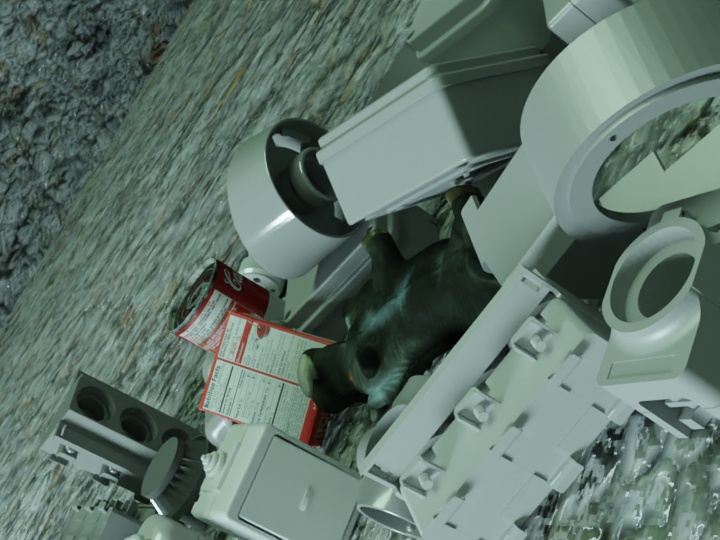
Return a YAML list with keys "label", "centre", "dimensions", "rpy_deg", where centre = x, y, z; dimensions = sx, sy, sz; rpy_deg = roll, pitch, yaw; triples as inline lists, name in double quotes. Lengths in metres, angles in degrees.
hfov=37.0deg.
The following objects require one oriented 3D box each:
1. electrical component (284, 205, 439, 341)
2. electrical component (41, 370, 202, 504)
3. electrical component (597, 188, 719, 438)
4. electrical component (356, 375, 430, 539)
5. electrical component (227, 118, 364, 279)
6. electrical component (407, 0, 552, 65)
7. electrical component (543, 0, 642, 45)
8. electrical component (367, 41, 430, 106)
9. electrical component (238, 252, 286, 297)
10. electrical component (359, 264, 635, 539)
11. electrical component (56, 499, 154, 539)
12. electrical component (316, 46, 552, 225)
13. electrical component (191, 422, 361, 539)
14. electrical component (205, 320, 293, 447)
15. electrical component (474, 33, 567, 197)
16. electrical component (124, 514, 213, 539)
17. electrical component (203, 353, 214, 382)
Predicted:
- label: "electrical component"
  centre: [0.000, 0.000, 0.775]
  dimensions: [0.113, 0.057, 0.078]
  rpy_deg: [-46, 23, 27]
- label: "electrical component"
  centre: [-0.204, 0.149, 0.923]
  dimensions: [0.063, 0.121, 0.078]
  rpy_deg: [-48, 22, 30]
- label: "electrical component"
  centre: [0.139, 0.016, 0.443]
  dimensions: [0.050, 0.056, 0.089]
  rpy_deg: [-18, 43, 59]
- label: "electrical component"
  centre: [0.023, 0.103, 0.592]
  dimensions: [0.079, 0.044, 0.077]
  rpy_deg: [-18, 43, 59]
- label: "electrical component"
  centre: [-0.044, -0.050, 0.730]
  dimensions: [0.064, 0.099, 0.099]
  rpy_deg: [-31, 33, 39]
- label: "electrical component"
  centre: [0.083, -0.178, 0.680]
  dimensions: [0.078, 0.057, 0.113]
  rpy_deg: [-29, 34, 51]
- label: "electrical component"
  centre: [0.158, -0.148, 0.599]
  dimensions: [0.076, 0.083, 0.047]
  rpy_deg: [-44, 24, 31]
- label: "electrical component"
  centre: [0.036, -0.119, 0.828]
  dimensions: [0.078, 0.057, 0.113]
  rpy_deg: [-59, 3, -6]
- label: "electrical component"
  centre: [-0.087, -0.003, 0.993]
  dimensions: [0.045, 0.045, 0.055]
  rpy_deg: [-37, 29, 43]
- label: "electrical component"
  centre: [0.069, 0.069, 0.492]
  dimensions: [0.121, 0.079, 0.063]
  rpy_deg: [-53, 26, 12]
- label: "electrical component"
  centre: [-0.211, 0.229, 0.905]
  dimensions: [0.121, 0.063, 0.078]
  rpy_deg: [-19, 42, 58]
- label: "electrical component"
  centre: [0.050, -0.078, 0.626]
  dimensions: [0.109, 0.056, 0.109]
  rpy_deg: [-20, -5, -43]
- label: "electrical component"
  centre: [-0.050, 0.132, 0.639]
  dimensions: [0.061, 0.096, 0.061]
  rpy_deg: [-16, 45, 59]
- label: "electrical component"
  centre: [-0.073, 0.094, 0.807]
  dimensions: [0.095, 0.054, 0.059]
  rpy_deg: [-50, 22, 17]
- label: "electrical component"
  centre: [0.095, -0.106, 0.717]
  dimensions: [0.113, 0.057, 0.078]
  rpy_deg: [-34, 30, 46]
- label: "electrical component"
  centre: [-0.148, 0.228, 0.772]
  dimensions: [0.095, 0.059, 0.054]
  rpy_deg: [-62, 21, -14]
- label: "electrical component"
  centre: [-0.115, 0.086, 0.927]
  dimensions: [0.043, 0.043, 0.062]
  rpy_deg: [-59, 19, -5]
